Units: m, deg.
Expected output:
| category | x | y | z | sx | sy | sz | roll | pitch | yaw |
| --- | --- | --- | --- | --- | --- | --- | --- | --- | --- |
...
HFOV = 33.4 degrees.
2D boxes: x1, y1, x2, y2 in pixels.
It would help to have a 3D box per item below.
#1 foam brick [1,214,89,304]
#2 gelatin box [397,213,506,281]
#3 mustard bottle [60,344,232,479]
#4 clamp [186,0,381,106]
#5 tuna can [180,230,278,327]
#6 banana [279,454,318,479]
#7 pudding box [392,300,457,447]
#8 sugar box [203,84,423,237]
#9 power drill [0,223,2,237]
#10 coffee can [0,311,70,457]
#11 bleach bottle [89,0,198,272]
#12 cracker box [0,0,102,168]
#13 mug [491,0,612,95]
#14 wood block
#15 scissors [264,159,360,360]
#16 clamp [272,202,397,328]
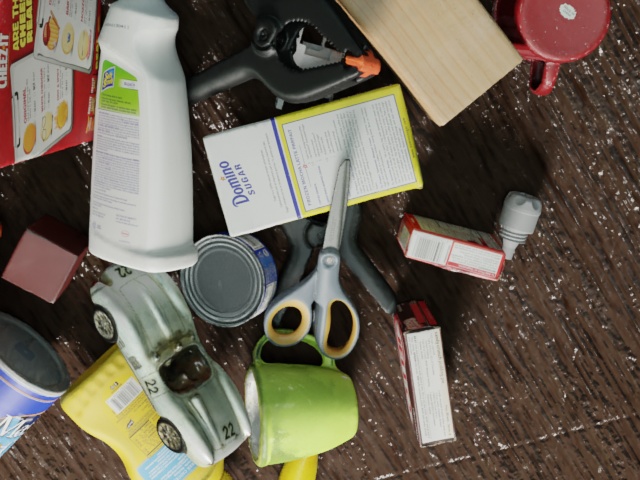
| category | x | y | z | sx | sy | sz | roll | pitch | yaw |
| --- | --- | --- | --- | --- | --- | --- | --- | --- | --- |
| foam brick | -0.244 | 0.016 | 0.961 | 0.053 | 0.078 | 0.051 | 29 | 98 | -7 |
| gelatin box | 0.118 | 0.006 | 0.967 | 0.089 | 0.073 | 0.030 | 15 | 102 | -5 |
| mustard bottle | -0.147 | 0.187 | 1.006 | 0.096 | 0.058 | 0.191 | -44 | 101 | -16 |
| clamp | -0.040 | -0.181 | 0.897 | 0.210 | 0.036 | 0.164 | 14 | 100 | 34 |
| tuna can | -0.082 | 0.034 | 0.975 | 0.086 | 0.033 | 0.086 | 4 | 101 | 22 |
| banana | -0.012 | 0.291 | 1.047 | 0.069 | 0.037 | 0.198 | -20 | 104 | -16 |
| pudding box | 0.095 | 0.121 | 0.982 | 0.039 | 0.090 | 0.113 | -11 | 102 | 0 |
| sugar box | -0.005 | -0.070 | 0.933 | 0.176 | 0.048 | 0.093 | -14 | 97 | 7 |
| power drill | -0.337 | 0.077 | 0.920 | 0.057 | 0.188 | 0.184 | 29 | 106 | -31 |
| coffee can | -0.314 | 0.149 | 0.975 | 0.103 | 0.103 | 0.140 | 43 | 98 | -9 |
| bleach bottle | -0.151 | -0.105 | 0.927 | 0.103 | 0.067 | 0.251 | 14 | 106 | 36 |
| cracker box | -0.242 | -0.153 | 0.855 | 0.072 | 0.213 | 0.164 | 8 | 103 | 7 |
| mug | 0.200 | -0.184 | 0.924 | 0.093 | 0.081 | 0.117 | 9 | 102 | -3 |
| wood block | 0.069 | -0.207 | 0.912 | 0.090 | 0.091 | 0.206 | -39 | 100 | 7 |
| scissors | -0.010 | 0.024 | 0.940 | 0.096 | 0.016 | 0.202 | -7 | 121 | 2 |
| clamp | -0.006 | 0.001 | 0.982 | 0.120 | 0.039 | 0.171 | -16 | 95 | 1 |
